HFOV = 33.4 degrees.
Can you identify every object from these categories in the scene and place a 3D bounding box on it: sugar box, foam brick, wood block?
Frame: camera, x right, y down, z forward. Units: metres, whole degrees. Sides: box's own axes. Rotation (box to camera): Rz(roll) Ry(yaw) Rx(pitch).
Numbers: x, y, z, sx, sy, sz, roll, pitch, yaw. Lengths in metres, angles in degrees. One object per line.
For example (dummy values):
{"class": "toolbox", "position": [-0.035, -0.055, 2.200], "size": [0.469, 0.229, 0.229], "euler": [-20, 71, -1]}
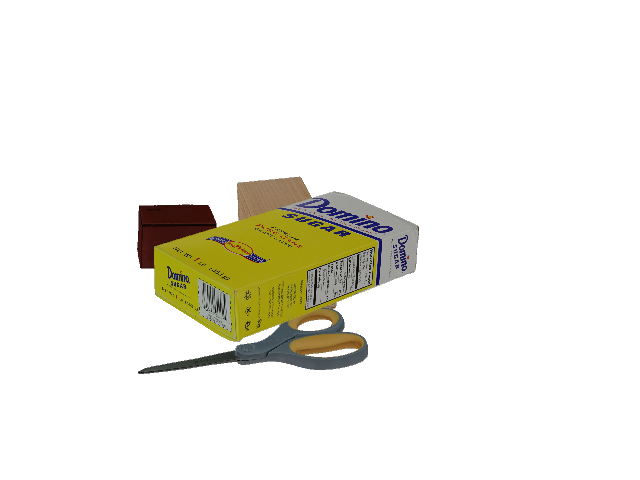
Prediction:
{"class": "sugar box", "position": [-0.022, 0.013, 0.768], "size": [0.175, 0.048, 0.093], "euler": [-22, 34, -38]}
{"class": "foam brick", "position": [-0.152, -0.005, 1.125], "size": [0.078, 0.051, 0.053], "euler": [-1, 24, -13]}
{"class": "wood block", "position": [-0.045, 0.003, 1.359], "size": [0.090, 0.090, 0.206], "euler": [-6, 28, -12]}

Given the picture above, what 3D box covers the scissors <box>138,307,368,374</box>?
{"class": "scissors", "position": [-0.058, 0.091, 0.964], "size": [0.201, 0.016, 0.096], "euler": [-1, 28, 0]}
